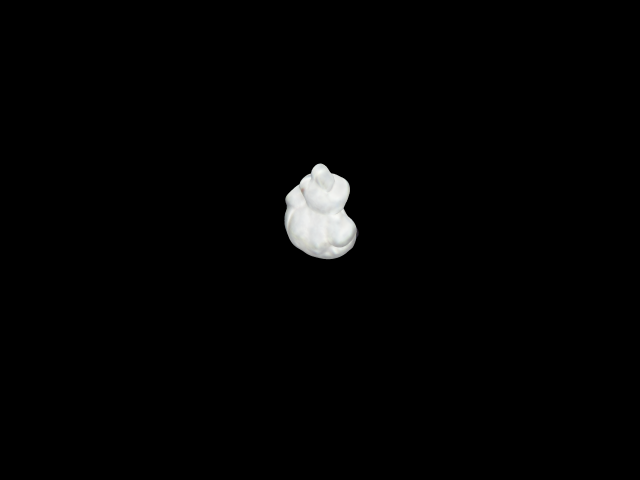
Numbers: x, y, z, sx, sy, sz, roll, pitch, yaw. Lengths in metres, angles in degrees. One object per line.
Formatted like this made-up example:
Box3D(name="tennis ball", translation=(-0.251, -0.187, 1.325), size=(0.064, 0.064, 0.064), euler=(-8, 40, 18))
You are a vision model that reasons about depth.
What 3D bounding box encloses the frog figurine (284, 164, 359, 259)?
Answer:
Box3D(name="frog figurine", translation=(0.003, -0.043, 0.850), size=(0.123, 0.139, 0.156), euler=(-37, -18, -14))
